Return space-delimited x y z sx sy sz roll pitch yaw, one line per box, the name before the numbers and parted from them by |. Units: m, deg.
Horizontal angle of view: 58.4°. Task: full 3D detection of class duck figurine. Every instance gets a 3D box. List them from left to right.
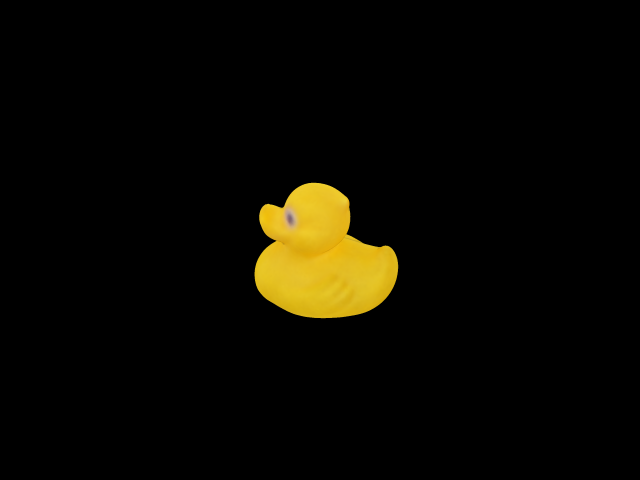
duck figurine | 0.004 0.001 0.400 0.104 0.086 0.077 7 39 9
